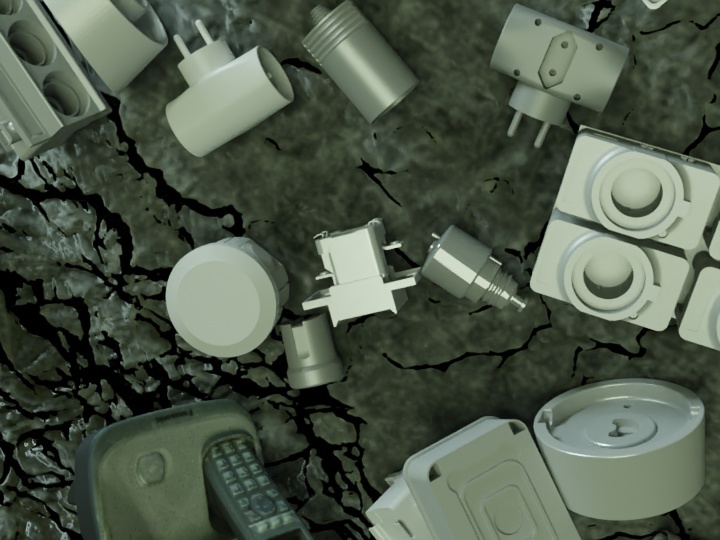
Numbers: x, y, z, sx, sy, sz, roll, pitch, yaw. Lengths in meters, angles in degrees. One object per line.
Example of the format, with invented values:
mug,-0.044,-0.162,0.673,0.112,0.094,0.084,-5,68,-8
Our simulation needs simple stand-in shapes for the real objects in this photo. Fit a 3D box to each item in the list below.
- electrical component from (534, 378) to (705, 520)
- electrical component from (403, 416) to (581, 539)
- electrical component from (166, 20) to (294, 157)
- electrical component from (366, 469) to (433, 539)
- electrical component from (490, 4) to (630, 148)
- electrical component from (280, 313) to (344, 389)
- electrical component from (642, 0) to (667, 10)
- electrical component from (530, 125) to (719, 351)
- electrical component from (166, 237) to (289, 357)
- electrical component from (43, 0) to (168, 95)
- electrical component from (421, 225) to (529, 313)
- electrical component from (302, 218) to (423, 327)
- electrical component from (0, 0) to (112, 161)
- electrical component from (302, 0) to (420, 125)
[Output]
electrical component,0.172,0.121,0.700,0.108,0.108,0.060,-8,108,14
electrical component,0.086,0.159,0.699,0.078,0.057,0.113,-26,89,-16
electrical component,-0.097,-0.129,0.730,0.077,0.044,0.079,-29,96,18
electrical component,0.066,0.196,0.757,0.121,0.063,0.079,52,149,-3
electrical component,0.119,-0.118,0.684,0.077,0.043,0.079,24,108,6
electrical component,-0.035,0.057,0.765,0.040,0.040,0.046,-12,95,15
electrical component,0.183,-0.218,0.643,0.100,0.048,0.099,-40,91,19
electrical component,0.213,-0.012,0.680,0.186,0.060,0.105,18,107,8
electrical component,-0.092,0.017,0.761,0.080,0.051,0.080,3,104,12
electrical component,-0.177,-0.169,0.713,0.064,0.099,0.099,-36,94,12
electrical component,0.078,0.003,0.725,0.078,0.040,0.040,33,108,3
electrical component,0.000,0.000,0.742,0.081,0.042,0.063,-14,96,15
electrical component,-0.241,-0.143,0.748,0.063,0.079,0.121,-30,96,40
electrical component,-0.003,-0.140,0.706,0.043,0.043,0.081,-40,92,18
